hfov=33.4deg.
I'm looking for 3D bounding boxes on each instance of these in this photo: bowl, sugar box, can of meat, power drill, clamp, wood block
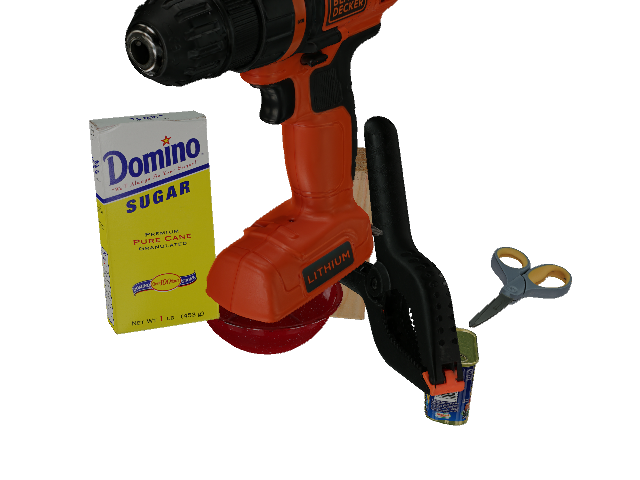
[{"bbox_3d":[-0.058,0.073,1.130,0.162,0.055,0.162,3,28,-2],"label":"bowl"},{"bbox_3d":[-0.138,-0.016,0.894,0.093,0.176,0.048,-8,17,-20],"label":"sugar box"},{"bbox_3d":[0.155,0.162,1.280,0.057,0.084,0.102,7,19,3],"label":"can of meat"},{"bbox_3d":[-0.022,-0.055,0.543,0.057,0.188,0.184,24,37,31],"label":"power drill"},{"bbox_3d":[0.056,0.021,0.807,0.036,0.165,0.210,-6,45,-26],"label":"clamp"},{"bbox_3d":[0.022,-0.012,1.387,0.090,0.206,0.091,5,25,1],"label":"wood block"}]

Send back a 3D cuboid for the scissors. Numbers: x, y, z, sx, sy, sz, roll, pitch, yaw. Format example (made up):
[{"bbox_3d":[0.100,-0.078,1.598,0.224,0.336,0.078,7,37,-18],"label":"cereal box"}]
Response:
[{"bbox_3d":[0.184,0.044,1.096,0.201,0.016,0.096,-11,37,-43],"label":"scissors"}]
